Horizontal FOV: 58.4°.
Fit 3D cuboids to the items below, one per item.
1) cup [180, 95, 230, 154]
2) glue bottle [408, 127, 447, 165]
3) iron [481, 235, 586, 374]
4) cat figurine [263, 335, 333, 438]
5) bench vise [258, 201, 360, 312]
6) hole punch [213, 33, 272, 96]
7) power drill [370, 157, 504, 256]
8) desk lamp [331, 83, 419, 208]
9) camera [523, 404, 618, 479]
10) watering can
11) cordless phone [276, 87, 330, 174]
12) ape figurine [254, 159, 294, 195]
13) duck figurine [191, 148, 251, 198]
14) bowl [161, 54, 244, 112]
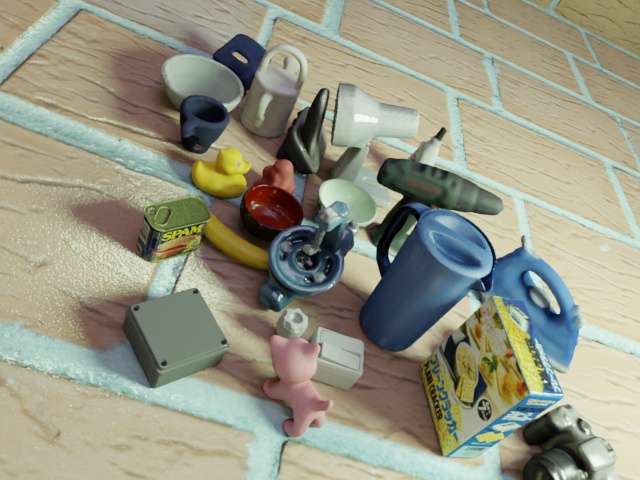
[{"bbox_3d":[-0.228,-0.201,1.064,0.091,0.095,0.118,31,42,0],"label":"cup"},{"bbox_3d":[0.227,-0.178,1.247,0.037,0.173,0.078,11,46,-21],"label":"glue bottle"},{"bbox_3d":[0.428,0.118,1.106,0.119,0.141,0.258,-17,60,-39],"label":"iron"},{"bbox_3d":[-0.027,0.191,0.793,0.067,0.117,0.127,-17,60,-39],"label":"cat figurine"},{"bbox_3d":[-0.002,-0.003,0.915,0.121,0.219,0.208,31,42,0],"label":"bench vise"},{"bbox_3d":[-0.176,-0.394,1.278,0.108,0.091,0.101,39,43,8],"label":"hole punch"},{"bbox_3d":[0.196,-0.053,1.085,0.230,0.208,0.076,27,42,-4],"label":"power drill"},{"bbox_3d":[0.093,-0.196,1.156,0.203,0.213,0.118,18,44,-14],"label":"desk lamp"},{"bbox_3d":[0.383,0.341,0.901,0.137,0.100,0.143,-4,53,-32],"label":"camera"},{"bbox_3d":[-0.090,-0.320,1.183,0.101,0.194,0.172,12,46,-20],"label":"watering can"},{"bbox_3d":[-0.007,-0.239,1.160,0.094,0.185,0.147,24,43,-8],"label":"cordless phone"},{"bbox_3d":[-0.078,-0.115,1.072,0.076,0.092,0.078,21,43,-11],"label":"ape figurine"},{"bbox_3d":[-0.175,-0.130,1.035,0.105,0.086,0.077,12,46,-20],"label":"duck figurine"},{"bbox_3d":[-0.244,-0.299,1.162,0.168,0.074,0.167,16,44,-16],"label":"bowl"}]
